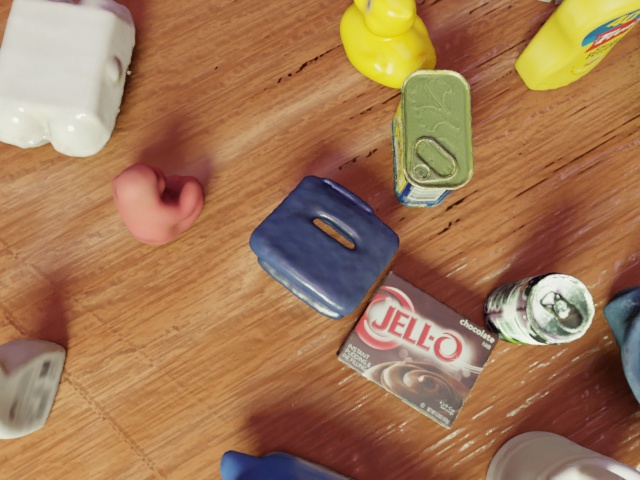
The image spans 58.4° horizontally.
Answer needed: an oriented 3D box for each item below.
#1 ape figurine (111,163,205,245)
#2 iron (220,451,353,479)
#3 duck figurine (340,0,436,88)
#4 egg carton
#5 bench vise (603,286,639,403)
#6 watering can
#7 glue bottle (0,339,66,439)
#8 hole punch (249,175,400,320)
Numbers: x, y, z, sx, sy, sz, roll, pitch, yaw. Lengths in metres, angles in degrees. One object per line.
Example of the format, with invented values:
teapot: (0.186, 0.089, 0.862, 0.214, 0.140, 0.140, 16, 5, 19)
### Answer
ape figurine: (-0.144, -0.038, 0.487, 0.078, 0.092, 0.076, 26, 81, 3)
iron: (0.026, 0.254, 0.419, 0.258, 0.141, 0.119, 21, 81, 2)
duck figurine: (0.066, -0.194, 0.521, 0.077, 0.086, 0.104, -43, 84, -7)
egg carton: (-0.227, -0.150, 0.514, 0.107, 0.069, 0.150, 8, 81, 0)
bench vise: (0.313, 0.123, 0.409, 0.121, 0.219, 0.207, -35, 83, -6)
watering can: (0.188, 0.207, 0.405, 0.173, 0.194, 0.101, -34, 83, -6)
glue bottle: (-0.244, 0.112, 0.418, 0.037, 0.173, 0.078, 14, 81, 1)
hole punch: (0.004, 0.002, 0.485, 0.108, 0.091, 0.101, 36, 82, 4)
